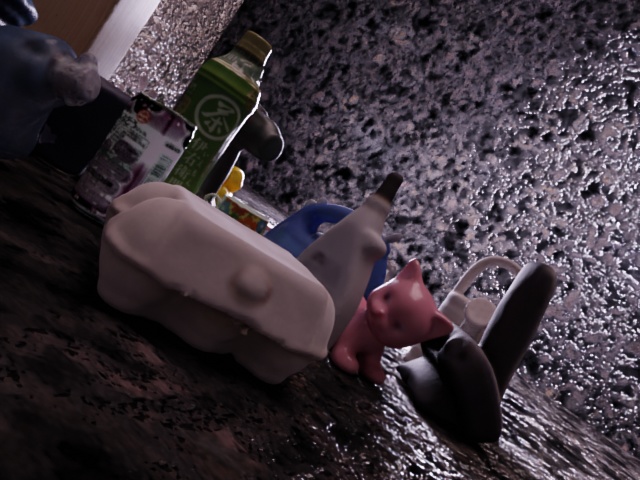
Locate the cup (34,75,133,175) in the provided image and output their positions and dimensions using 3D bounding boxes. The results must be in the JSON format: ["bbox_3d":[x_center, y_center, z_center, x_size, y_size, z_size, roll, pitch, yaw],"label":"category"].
[{"bbox_3d":[-0.236,-0.117,0.534,0.118,0.095,0.091,33,3,-31],"label":"cup"}]

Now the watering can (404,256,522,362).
[{"bbox_3d":[0.207,0.111,0.758,0.101,0.194,0.173,34,2,-5],"label":"watering can"}]

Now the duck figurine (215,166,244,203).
[{"bbox_3d":[-0.177,-0.100,1.077,0.077,0.086,0.104,34,2,-9],"label":"duck figurine"}]

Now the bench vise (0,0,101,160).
[{"bbox_3d":[-0.229,-0.182,0.418,0.208,0.219,0.121,34,2,-9],"label":"bench vise"}]

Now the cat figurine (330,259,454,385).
[{"bbox_3d":[0.056,0.067,0.536,0.067,0.117,0.127,32,3,-37],"label":"cat figurine"}]

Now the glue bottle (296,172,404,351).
[{"bbox_3d":[0.024,0.012,0.520,0.077,0.173,0.037,36,3,37],"label":"glue bottle"}]

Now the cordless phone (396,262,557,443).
[{"bbox_3d":[0.172,0.102,0.598,0.094,0.185,0.147,34,2,-11],"label":"cordless phone"}]

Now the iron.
[{"bbox_3d":[0.008,0.003,0.860,0.257,0.141,0.119,36,3,43],"label":"iron"}]

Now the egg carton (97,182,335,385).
[{"bbox_3d":[-0.063,0.025,0.354,0.151,0.069,0.107,33,3,-26],"label":"egg carton"}]

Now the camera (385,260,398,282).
[{"bbox_3d":[0.059,0.055,0.992,0.136,0.101,0.143,34,2,5],"label":"camera"}]

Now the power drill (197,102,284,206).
[{"bbox_3d":[-0.173,-0.166,0.972,0.228,0.208,0.076,36,3,32],"label":"power drill"}]
